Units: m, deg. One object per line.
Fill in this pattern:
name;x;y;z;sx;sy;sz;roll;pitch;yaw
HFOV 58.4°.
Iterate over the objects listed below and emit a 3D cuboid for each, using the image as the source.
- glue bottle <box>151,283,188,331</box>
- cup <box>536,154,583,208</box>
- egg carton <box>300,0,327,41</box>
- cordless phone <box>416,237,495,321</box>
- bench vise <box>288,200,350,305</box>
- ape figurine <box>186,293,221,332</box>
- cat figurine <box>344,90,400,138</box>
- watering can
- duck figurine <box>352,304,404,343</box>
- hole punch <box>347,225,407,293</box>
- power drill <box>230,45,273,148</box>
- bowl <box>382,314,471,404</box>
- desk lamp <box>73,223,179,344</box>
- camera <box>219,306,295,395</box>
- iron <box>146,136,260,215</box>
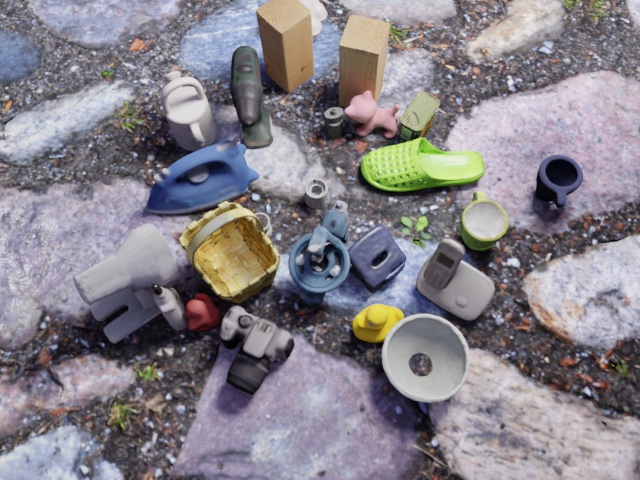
glue bottle;-0.294;0.118;1.100;0.037;0.173;0.078;-24;68;-9
cup;0.503;-0.110;1.229;0.091;0.095;0.118;5;67;3
egg carton;-0.061;-0.564;1.446;0.150;0.069;0.107;13;68;7
cordless phone;0.270;0.070;1.105;0.147;0.185;0.094;30;70;13
bench vise;-0.002;0.004;1.119;0.121;0.220;0.207;1;67;2
ape figurine;-0.237;0.142;1.133;0.076;0.092;0.078;27;70;12
cat figurine;0.119;-0.291;1.300;0.127;0.118;0.067;2;67;2
watering can;-0.299;-0.294;1.266;0.172;0.194;0.101;41;73;17
duck figurine;0.116;0.156;1.125;0.104;0.086;0.077;-11;67;-4
hole punch;0.117;0.038;1.173;0.109;0.091;0.101;-39;71;-15
power drill;-0.151;-0.297;1.257;0.075;0.208;0.229;-8;67;-2
bowl;0.198;0.231;1.097;0.167;0.075;0.167;0;67;1
desk lamp;-0.363;0.084;1.094;0.203;0.213;0.117;-37;71;-14
camera;-0.138;0.213;1.096;0.143;0.101;0.137;23;69;11
iron;-0.268;-0.141;1.228;0.258;0.141;0.118;-24;68;-9
